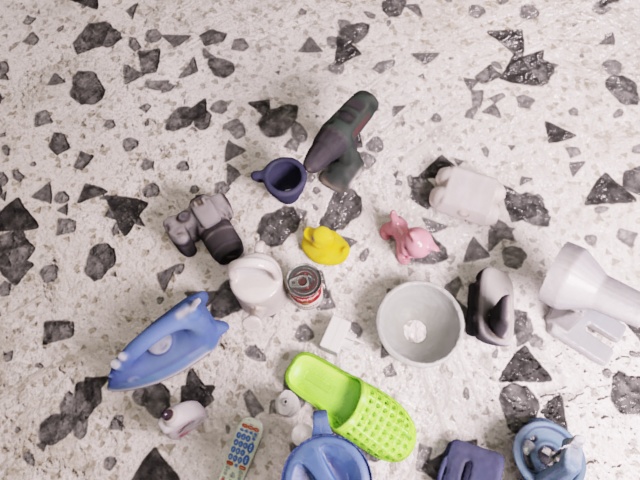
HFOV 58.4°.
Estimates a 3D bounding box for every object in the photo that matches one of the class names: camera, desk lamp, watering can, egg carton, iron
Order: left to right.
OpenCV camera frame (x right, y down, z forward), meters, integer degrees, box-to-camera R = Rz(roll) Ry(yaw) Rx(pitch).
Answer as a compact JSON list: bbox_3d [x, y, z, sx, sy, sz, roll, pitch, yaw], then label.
[{"bbox_3d":[-0.306,0.195,1.070,0.258,0.141,0.118,-36,72,-12],"label":"iron"},{"bbox_3d":[-0.229,-0.014,1.171,0.143,0.101,0.136,-31,71,-10],"label":"camera"},{"bbox_3d":[-0.117,0.083,1.080,0.101,0.194,0.172,-19,69,-6],"label":"watering can"},{"bbox_3d":[0.309,-0.091,1.203,0.150,0.069,0.107,18,70,8],"label":"egg carton"},{"bbox_3d":[0.488,0.114,1.040,0.203,0.213,0.118,33,73,14],"label":"desk lamp"}]

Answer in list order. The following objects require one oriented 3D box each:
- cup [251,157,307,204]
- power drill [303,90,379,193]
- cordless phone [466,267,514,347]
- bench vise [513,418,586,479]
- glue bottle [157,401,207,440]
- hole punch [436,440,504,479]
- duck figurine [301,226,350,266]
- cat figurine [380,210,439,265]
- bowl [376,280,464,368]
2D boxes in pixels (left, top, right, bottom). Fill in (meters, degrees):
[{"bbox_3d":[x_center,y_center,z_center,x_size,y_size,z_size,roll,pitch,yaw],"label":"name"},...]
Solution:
[{"bbox_3d":[-0.084,-0.116,1.210,0.117,0.095,0.092,4,69,3],"label":"cup"},{"bbox_3d":[0.042,-0.186,1.173,0.075,0.208,0.230,29,72,12],"label":"power drill"},{"bbox_3d":[0.334,0.112,1.061,0.094,0.185,0.147,4,69,3],"label":"cordless phone"},{"bbox_3d":[0.384,0.391,0.931,0.121,0.220,0.207,-1,69,2],"label":"bench vise"},{"bbox_3d":[-0.250,0.313,1.005,0.078,0.173,0.037,-40,72,-13],"label":"glue bottle"},{"bbox_3d":[0.258,0.412,0.996,0.101,0.091,0.109,18,70,9],"label":"hole punch"},{"bbox_3d":[0.011,0.004,1.165,0.104,0.086,0.077,23,71,10],"label":"duck figurine"},{"bbox_3d":[0.178,-0.007,1.148,0.067,0.118,0.127,-32,71,-10],"label":"cat figurine"},{"bbox_3d":[0.188,0.167,1.103,0.167,0.075,0.167,0,69,2],"label":"bowl"}]
